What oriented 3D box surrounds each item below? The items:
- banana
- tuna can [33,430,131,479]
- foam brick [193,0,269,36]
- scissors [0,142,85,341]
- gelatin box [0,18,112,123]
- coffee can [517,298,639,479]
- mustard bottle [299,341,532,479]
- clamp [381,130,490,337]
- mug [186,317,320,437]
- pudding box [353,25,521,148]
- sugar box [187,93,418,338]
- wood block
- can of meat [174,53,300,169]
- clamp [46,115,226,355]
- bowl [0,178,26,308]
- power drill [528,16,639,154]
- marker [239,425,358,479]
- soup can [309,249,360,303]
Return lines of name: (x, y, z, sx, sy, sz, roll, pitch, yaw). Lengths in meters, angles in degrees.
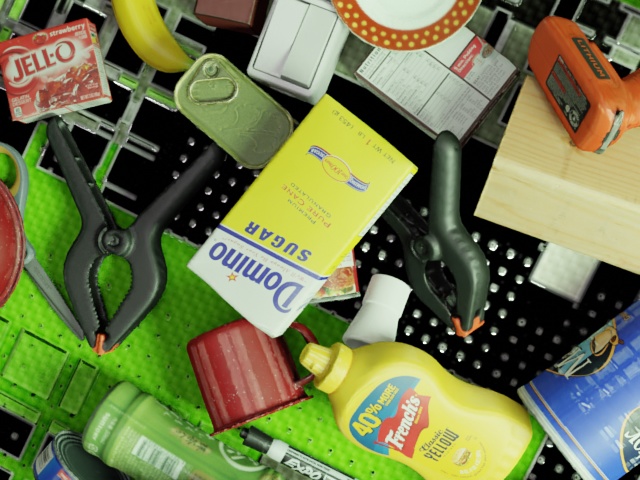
banana: (-0.153, -0.229, 0.938, 0.069, 0.037, 0.198, -15, 89, -10)
tuna can: (-0.204, 0.206, 0.919, 0.086, 0.086, 0.034, 42, 97, 6)
foam brick: (-0.071, -0.221, 0.915, 0.051, 0.053, 0.078, 14, 92, 8)
scissors: (-0.261, -0.008, 0.962, 0.202, 0.016, 0.096, 39, 97, 7)
gelatin box: (-0.238, -0.150, 0.952, 0.089, 0.030, 0.073, -13, 88, 7)
coffee can: (0.243, 0.118, 0.844, 0.140, 0.102, 0.103, -39, 85, 6)
mustard bottle: (0.069, 0.135, 0.861, 0.191, 0.058, 0.096, 30, 116, -11)
clamp: (0.087, -0.003, 0.888, 0.039, 0.120, 0.171, -22, 102, -34)
mug: (-0.052, 0.106, 0.892, 0.117, 0.093, 0.081, -24, 82, 23)
pudding box: (0.098, -0.140, 0.898, 0.113, 0.039, 0.090, 39, 95, 8)
sugar box: (-0.014, -0.018, 0.841, 0.093, 0.048, 0.176, 39, 94, 8)
wood block: (0.239, -0.040, 0.836, 0.206, 0.090, 0.090, 21, 63, 8)
can of meat: (-0.064, -0.104, 0.898, 0.102, 0.084, 0.057, 41, 95, 6)
clamp: (-0.166, -0.004, 0.937, 0.165, 0.036, 0.210, 2, 90, 11)
bowl: (-0.345, 0.003, 0.943, 0.162, 0.055, 0.162, 2, 97, 14)
power drill: (0.259, -0.147, 0.815, 0.187, 0.057, 0.184, -14, 60, -14)
marker: (-0.014, 0.192, 0.916, 0.121, 0.020, 0.020, 27, 94, 0)
soup can: (-0.006, 0.001, 0.898, 0.068, 0.068, 0.102, -7, 88, 8)
